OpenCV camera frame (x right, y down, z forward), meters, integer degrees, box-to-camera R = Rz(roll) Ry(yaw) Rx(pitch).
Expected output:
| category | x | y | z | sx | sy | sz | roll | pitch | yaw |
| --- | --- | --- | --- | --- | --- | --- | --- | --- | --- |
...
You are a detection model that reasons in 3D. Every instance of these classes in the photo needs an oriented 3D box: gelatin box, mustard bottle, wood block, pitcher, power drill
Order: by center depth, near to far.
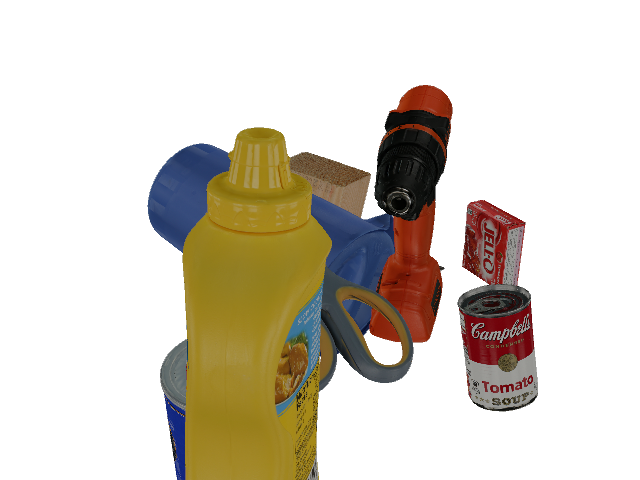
| category | x | y | z | sx | sy | sz | roll | pitch | yaw |
| --- | --- | --- | --- | --- | --- | --- | --- | --- | --- |
| mustard bottle | -0.026 | 0.047 | 0.442 | 0.058 | 0.192 | 0.096 | 8 | 24 | 11 |
| power drill | 0.073 | -0.013 | 0.865 | 0.057 | 0.188 | 0.184 | 8 | 31 | 10 |
| pitcher | -0.059 | 0.008 | 1.030 | 0.243 | 0.145 | 0.148 | 30 | 32 | 32 |
| wood block | -0.018 | 0.011 | 1.256 | 0.090 | 0.206 | 0.090 | 20 | 21 | 18 |
| gelatin box | 0.204 | 0.006 | 1.265 | 0.030 | 0.089 | 0.073 | -16 | 32 | -29 |

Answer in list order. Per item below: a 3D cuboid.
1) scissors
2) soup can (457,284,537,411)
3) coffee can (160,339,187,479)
| category | x | y | z | sx | sy | sz | roll | pitch | yaw |
| --- | --- | --- | --- | --- | --- | --- | --- | --- | --- |
| scissors | -0.023 | 0.023 | 0.668 | 0.096 | 0.016 | 0.202 | -29 | 54 | -22 |
| soup can | 0.168 | 0.101 | 1.009 | 0.068 | 0.102 | 0.068 | -8 | 20 | 3 |
| coffee can | -0.071 | 0.156 | 0.864 | 0.103 | 0.140 | 0.103 | -2 | 33 | 1 |
